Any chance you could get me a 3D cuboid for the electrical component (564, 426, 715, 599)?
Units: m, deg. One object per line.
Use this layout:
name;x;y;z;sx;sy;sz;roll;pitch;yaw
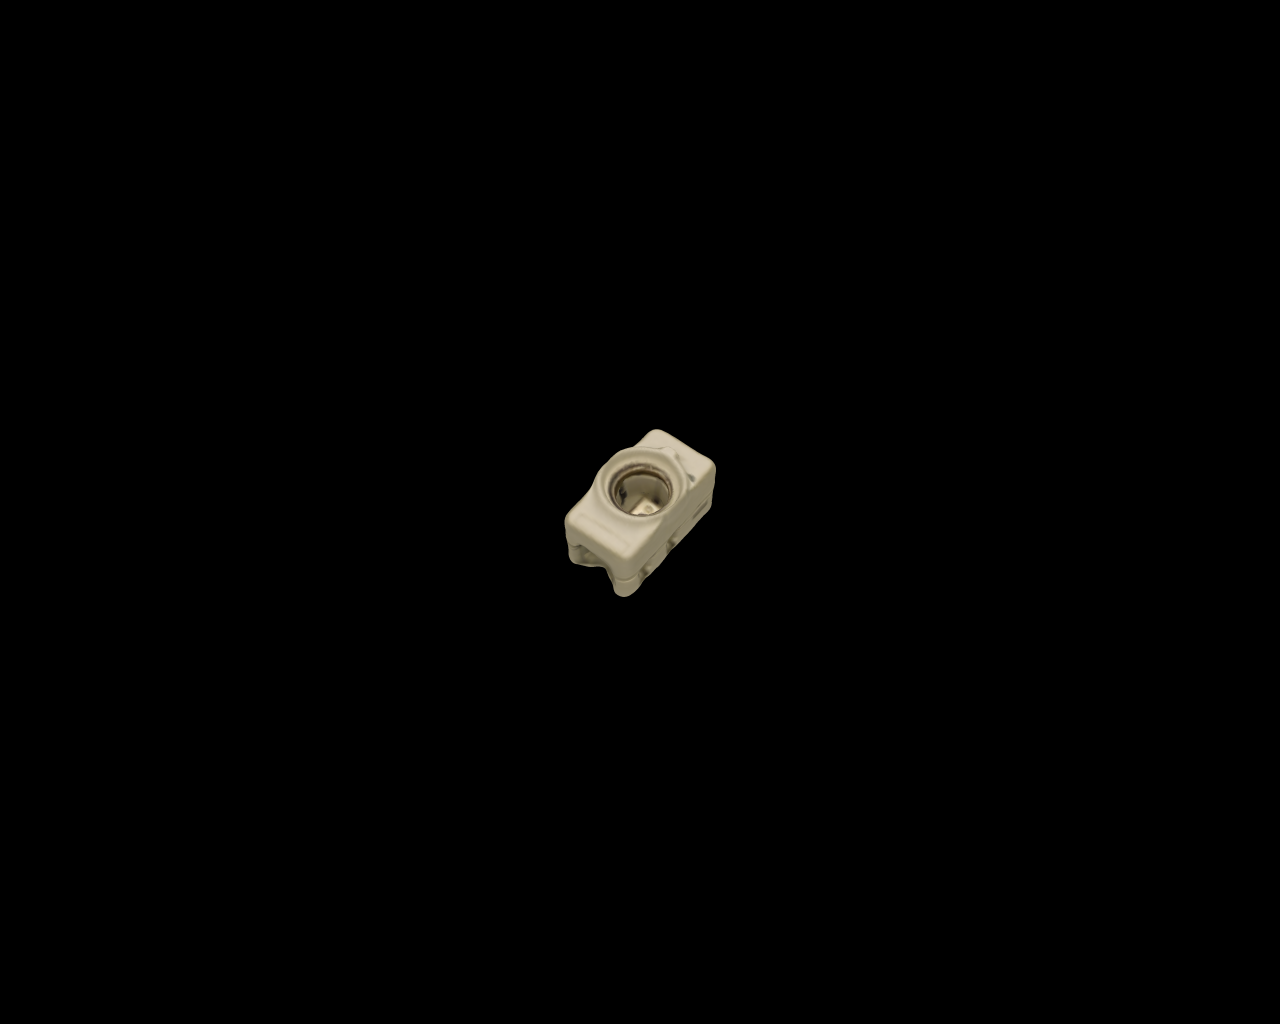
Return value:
electrical component;0.001;-0.003;0.650;0.050;0.090;0.055;33;-28;20
